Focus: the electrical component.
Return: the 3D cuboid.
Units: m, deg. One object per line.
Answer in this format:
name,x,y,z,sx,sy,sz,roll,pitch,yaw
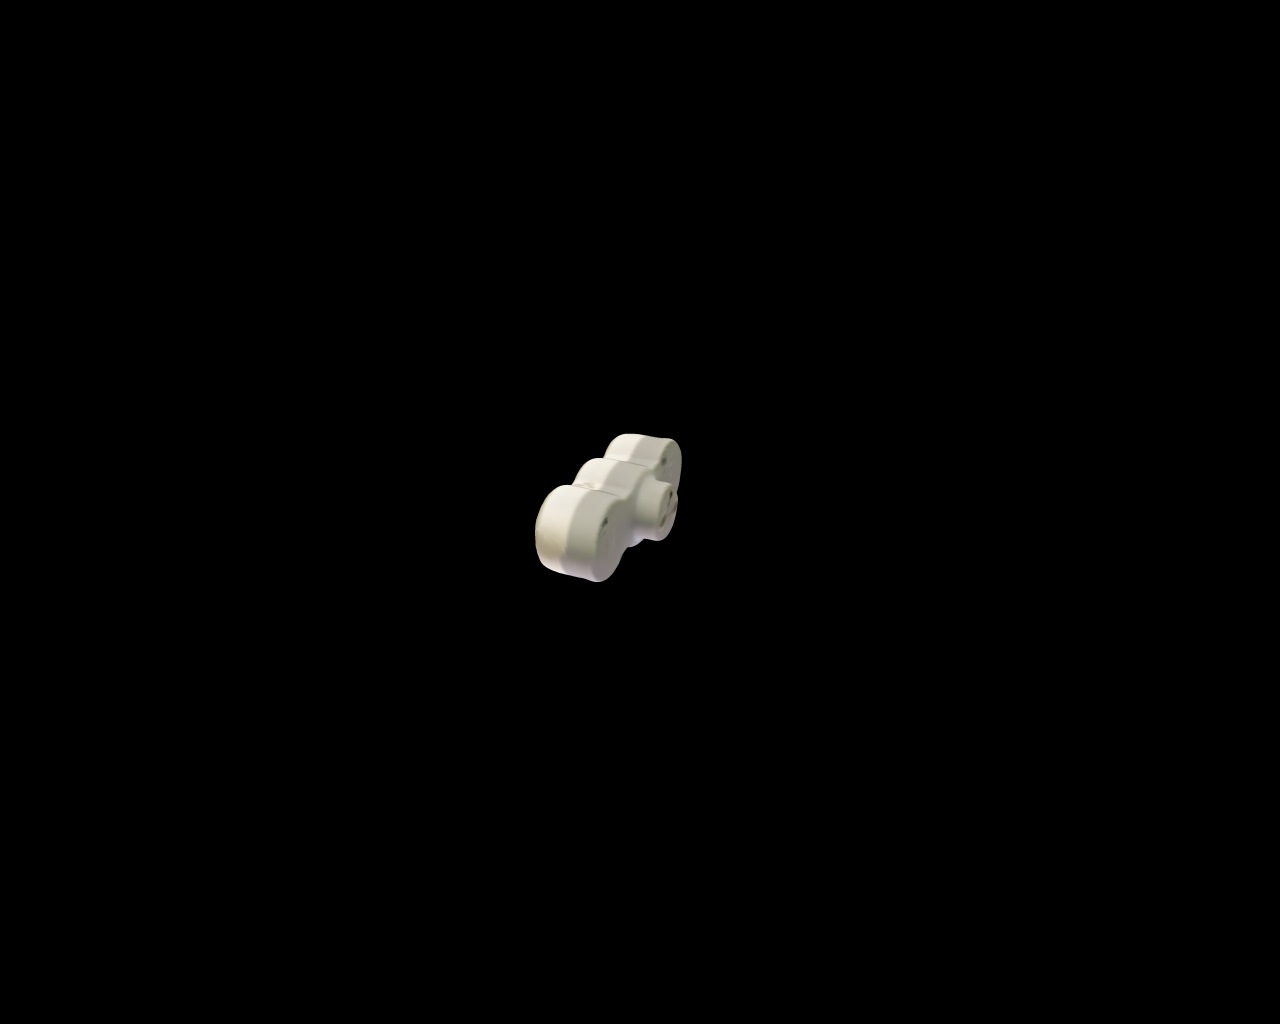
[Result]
electrical component,0.001,-0.003,0.650,0.074,0.052,0.138,11,29,21
